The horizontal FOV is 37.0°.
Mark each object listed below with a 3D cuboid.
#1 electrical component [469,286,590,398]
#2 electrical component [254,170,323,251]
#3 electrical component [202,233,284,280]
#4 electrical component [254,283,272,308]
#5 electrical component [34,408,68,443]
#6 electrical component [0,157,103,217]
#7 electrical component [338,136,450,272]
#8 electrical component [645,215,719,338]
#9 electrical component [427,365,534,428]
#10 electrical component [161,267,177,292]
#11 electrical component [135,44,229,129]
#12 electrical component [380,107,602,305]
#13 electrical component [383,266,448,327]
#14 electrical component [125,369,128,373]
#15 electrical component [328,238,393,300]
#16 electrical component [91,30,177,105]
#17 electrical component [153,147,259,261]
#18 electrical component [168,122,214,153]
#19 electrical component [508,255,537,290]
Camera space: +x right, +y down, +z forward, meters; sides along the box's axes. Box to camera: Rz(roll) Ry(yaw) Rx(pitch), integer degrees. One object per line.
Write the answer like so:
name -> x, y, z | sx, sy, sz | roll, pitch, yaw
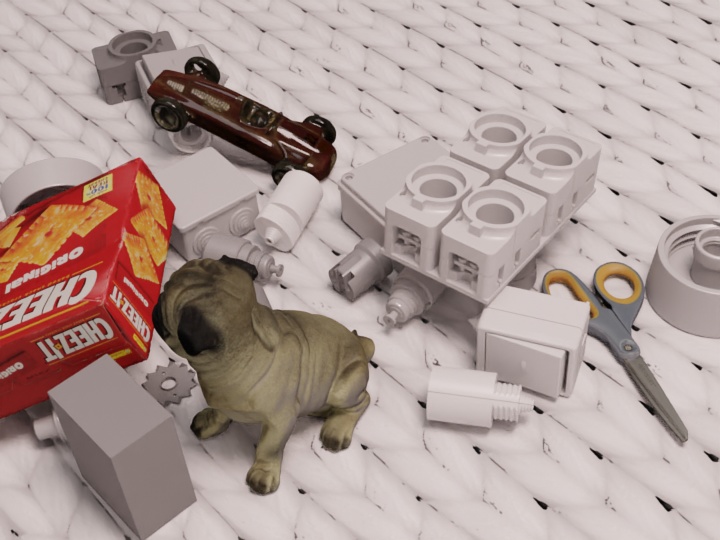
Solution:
electrical component -> 0.133, 0.058, 0.874 | 0.096, 0.061, 0.061 | 12, 47, 17
electrical component -> -0.070, -0.053, 1.020 | 0.043, 0.043, 0.081 | 13, 47, 17
electrical component -> -0.107, -0.008, 0.979 | 0.078, 0.040, 0.040 | 14, 47, 18
electrical component -> -0.100, 0.033, 0.934 | 0.043, 0.043, 0.081 | -17, 45, -12
electrical component -> -0.228, 0.118, 0.858 | 0.062, 0.048, 0.048 | -17, 45, -4
electrical component -> -0.287, -0.064, 1.016 | 0.099, 0.099, 0.064 | -16, 51, -11
electrical component -> 0.053, -0.062, 1.009 | 0.109, 0.056, 0.109 | -28, 48, -22
electrical component -> 0.303, -0.002, 0.920 | 0.108, 0.060, 0.108 | -2, 45, 2
electrical component -> 0.096, 0.101, 0.846 | 0.081, 0.043, 0.043 | 6, 45, 11
electrical component -> -0.166, 0.021, 0.952 | 0.081, 0.043, 0.043 | 10, 46, 15
electrical component -> -0.191, -0.207, 1.177 | 0.096, 0.061, 0.061 | -19, 46, -14
electrical component -> 0.115, -0.065, 0.916 | 0.105, 0.060, 0.186 | 27, 48, 26
electrical component -> 0.046, 0.020, 0.936 | 0.040, 0.040, 0.078 | 23, 51, 26
electrical component -> -0.217, 0.077, 0.898 | 0.045, 0.045, 0.055 | -13, 44, -9
electrical component -> 0.000, 0.000, 0.963 | 0.046, 0.040, 0.040 | -38, 53, -22
electrical component -> -0.251, -0.232, 1.212 | 0.089, 0.055, 0.050 | -17, 45, -12
electrical component -> -0.154, -0.063, 1.033 | 0.100, 0.048, 0.100 | -30, 50, -24
electrical component -> -0.178, -0.156, 1.132 | 0.066, 0.048, 0.055 | 9, 43, -20
electrical component -> 0.130, -0.011, 0.956 | 0.055, 0.047, 0.055 | -3, 44, 3
